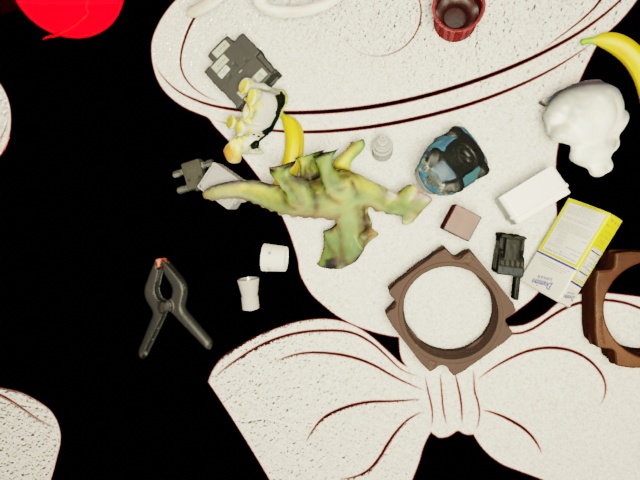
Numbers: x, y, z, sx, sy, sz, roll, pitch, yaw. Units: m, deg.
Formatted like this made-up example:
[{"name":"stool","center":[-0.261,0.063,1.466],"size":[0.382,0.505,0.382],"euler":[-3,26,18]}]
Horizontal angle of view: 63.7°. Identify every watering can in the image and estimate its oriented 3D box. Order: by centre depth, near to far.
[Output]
[{"name":"watering can","center":[-0.099,-0.542,1.001],"size":[0.347,0.104,0.224],"euler":[-1,89,10]}]

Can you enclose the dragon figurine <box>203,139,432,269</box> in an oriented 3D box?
[{"name":"dragon figurine","center":[0.003,-0.049,0.978],"size":[0.409,0.124,0.240],"euler":[-16,105,13]}]

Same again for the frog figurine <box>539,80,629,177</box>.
[{"name":"frog figurine","center":[0.467,-0.191,0.901],"size":[0.137,0.121,0.161],"euler":[-6,78,-9]}]
